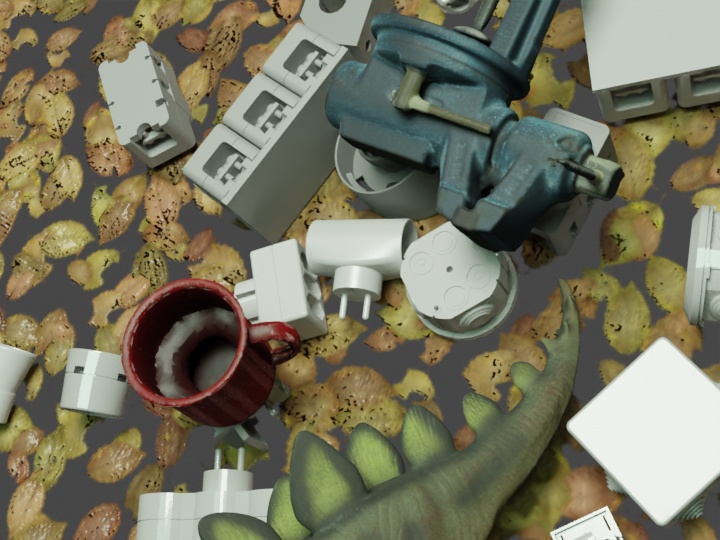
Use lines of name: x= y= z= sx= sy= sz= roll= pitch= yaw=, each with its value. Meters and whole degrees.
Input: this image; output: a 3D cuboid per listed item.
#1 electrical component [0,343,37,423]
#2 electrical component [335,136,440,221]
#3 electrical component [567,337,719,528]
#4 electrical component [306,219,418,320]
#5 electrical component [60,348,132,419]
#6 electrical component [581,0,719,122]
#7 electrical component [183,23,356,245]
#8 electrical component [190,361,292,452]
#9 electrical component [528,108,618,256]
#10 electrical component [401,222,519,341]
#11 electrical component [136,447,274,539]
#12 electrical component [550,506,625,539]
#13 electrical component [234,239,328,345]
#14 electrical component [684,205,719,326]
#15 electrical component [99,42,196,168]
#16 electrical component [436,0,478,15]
electrical component: x=-0.303 y=0.096 z=0.900 sx=0.044 sy=0.044 sz=0.065 roll=15 pitch=81 yaw=25
electrical component: x=0.032 y=-0.091 z=0.842 sx=0.099 sy=0.064 sz=0.099 roll=-15 pitch=63 yaw=30
electrical component: x=0.199 y=0.108 z=0.699 sx=0.100 sy=0.048 sz=0.099 roll=-43 pitch=62 yaw=1
electrical component: x=0.000 y=0.000 z=0.817 sx=0.077 sy=0.044 sz=0.079 roll=0 pitch=71 yaw=21
electrical component: x=-0.209 y=0.091 z=0.858 sx=0.055 sy=0.055 sz=0.047 roll=4 pitch=76 yaw=22
electrical component: x=0.220 y=-0.211 z=0.803 sx=0.105 sy=0.060 sz=0.186 roll=-9 pitch=68 yaw=18
electrical component: x=-0.062 y=-0.108 z=0.856 sx=0.062 sy=0.089 sz=0.150 roll=36 pitch=86 yaw=28
electrical component: x=-0.091 y=0.095 z=0.819 sx=0.064 sy=0.042 sz=0.081 roll=-42 pitch=63 yaw=-2
electrical component: x=0.143 y=-0.065 z=0.781 sx=0.050 sy=0.056 sz=0.089 roll=25 pitch=81 yaw=27
electrical component: x=0.072 y=0.008 z=0.783 sx=0.080 sy=0.051 sz=0.080 roll=-7 pitch=69 yaw=19
electrical component: x=-0.097 y=0.167 z=0.788 sx=0.138 sy=0.052 sz=0.073 roll=-6 pitch=69 yaw=18
electrical component: x=0.154 y=0.193 z=0.676 sx=0.042 sy=0.064 sz=0.081 roll=-28 pitch=63 yaw=8
electrical component: x=-0.072 y=0.023 z=0.835 sx=0.077 sy=0.047 sz=0.065 roll=-16 pitch=65 yaw=13
electrical component: x=0.242 y=-0.001 z=0.707 sx=0.051 sy=0.080 sz=0.080 roll=6 pitch=73 yaw=17
electrical component: x=-0.183 y=-0.141 z=0.933 sx=0.050 sy=0.056 sz=0.089 roll=-26 pitch=64 yaw=11
electrical component: x=0.076 y=-0.242 z=0.884 sx=0.035 sy=0.035 sz=0.061 roll=-18 pitch=63 yaw=14
